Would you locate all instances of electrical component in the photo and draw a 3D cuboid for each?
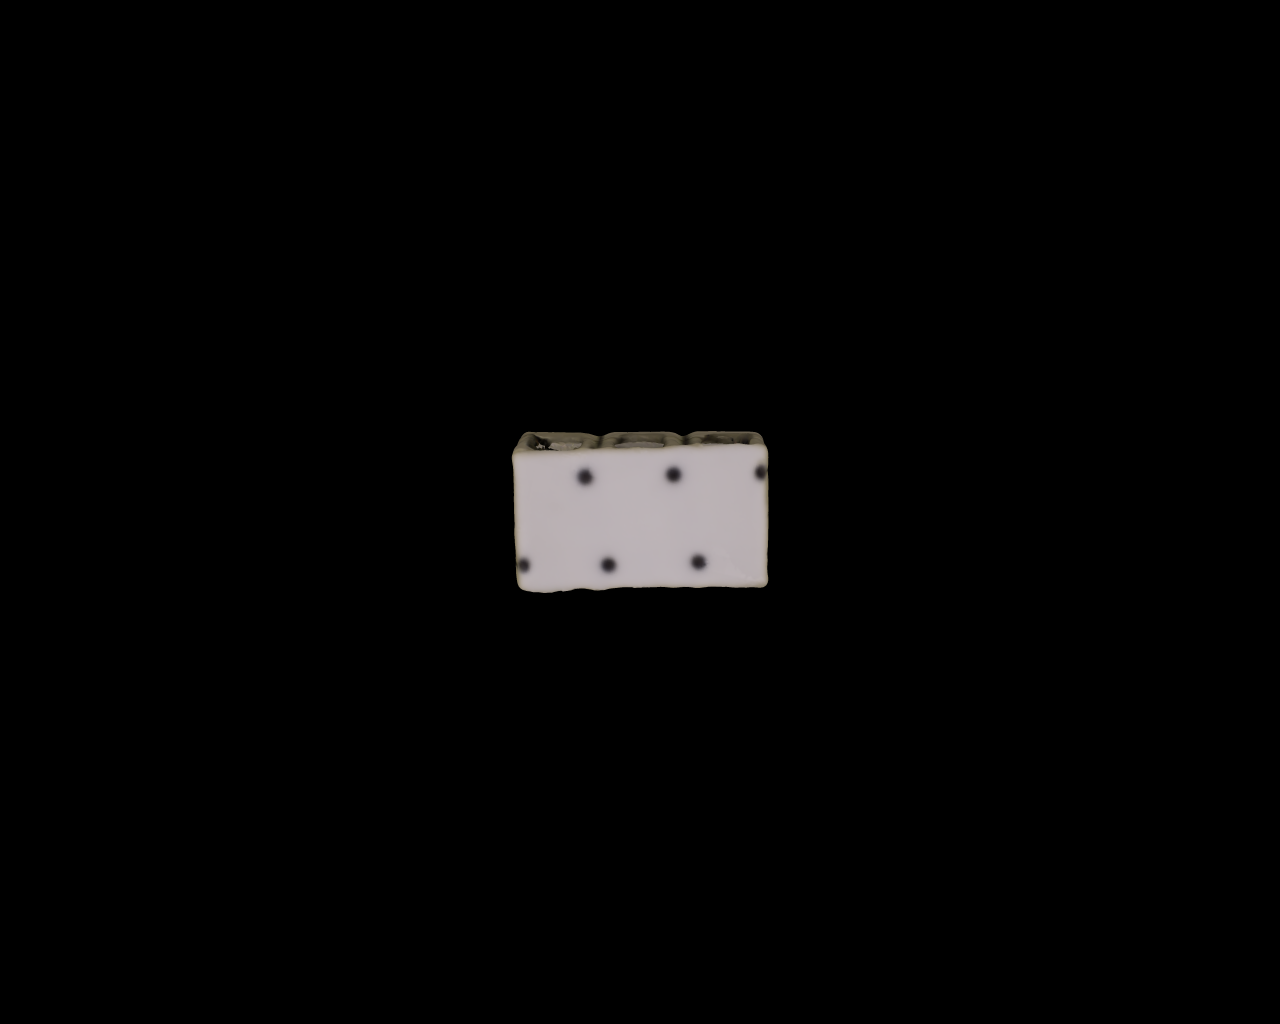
[{"bbox_3d":[0.001,-0.003,0.650,0.150,0.089,0.062,0,13,0],"label":"electrical component"}]
